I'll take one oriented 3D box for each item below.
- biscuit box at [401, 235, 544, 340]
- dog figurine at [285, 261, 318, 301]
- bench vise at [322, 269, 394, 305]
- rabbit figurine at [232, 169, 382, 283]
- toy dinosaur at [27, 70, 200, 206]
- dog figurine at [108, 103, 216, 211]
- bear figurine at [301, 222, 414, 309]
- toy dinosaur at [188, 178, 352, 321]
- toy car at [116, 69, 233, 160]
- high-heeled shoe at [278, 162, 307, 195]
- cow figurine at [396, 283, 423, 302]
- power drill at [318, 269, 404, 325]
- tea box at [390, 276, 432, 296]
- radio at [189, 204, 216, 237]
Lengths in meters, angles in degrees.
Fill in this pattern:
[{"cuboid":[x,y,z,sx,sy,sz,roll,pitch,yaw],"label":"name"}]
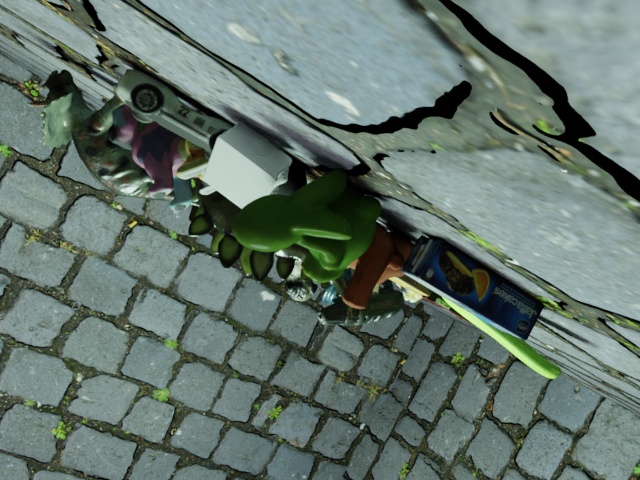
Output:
[{"cuboid":[0.217,0.068,0.755,0.202,0.063,0.059,30,177,-18],"label":"biscuit box"},{"cuboid":[-0.020,0.050,1.327,0.121,0.172,0.190,-60,-46,-60],"label":"dog figurine"},{"cuboid":[0.070,0.086,1.404,0.241,0.223,0.128,42,-176,22],"label":"bench vise"},{"cuboid":[-0.016,-0.014,0.653,0.170,0.121,0.159,-1,166,-38],"label":"rabbit figurine"},{"cuboid":[-0.414,-0.171,1.098,0.404,0.192,0.131,57,178,-20],"label":"toy dinosaur"},{"cuboid":[-0.248,-0.173,0.882,0.219,0.192,0.108,64,-169,15],"label":"dog figurine"},{"cuboid":[0.078,0.034,0.827,0.120,0.132,0.195,35,-179,25],"label":"bear figurine"},{"cuboid":[-0.112,-0.031,0.996,0.472,0.198,0.105,31,-179,14],"label":"toy dinosaur"},{"cuboid":[-0.186,-0.165,0.751,0.201,0.056,0.073,29,172,-17],"label":"toy car"},{"cuboid":[-0.101,-0.101,0.831,0.249,0.086,0.145,22,170,43],"label":"high-heeled shoe"},{"cuboid":[0.211,0.088,1.234,0.098,0.068,0.167,55,177,2],"label":"cow figurine"},{"cuboid":[0.077,0.094,1.223,0.232,0.086,0.207,3,-129,-31],"label":"power drill"},{"cuboid":[0.164,0.052,1.002,0.098,0.068,0.169,30,177,6],"label":"tea box"},{"cuboid":[-0.206,-0.082,1.310,0.131,0.073,0.229,32,-151,9],"label":"radio"}]
